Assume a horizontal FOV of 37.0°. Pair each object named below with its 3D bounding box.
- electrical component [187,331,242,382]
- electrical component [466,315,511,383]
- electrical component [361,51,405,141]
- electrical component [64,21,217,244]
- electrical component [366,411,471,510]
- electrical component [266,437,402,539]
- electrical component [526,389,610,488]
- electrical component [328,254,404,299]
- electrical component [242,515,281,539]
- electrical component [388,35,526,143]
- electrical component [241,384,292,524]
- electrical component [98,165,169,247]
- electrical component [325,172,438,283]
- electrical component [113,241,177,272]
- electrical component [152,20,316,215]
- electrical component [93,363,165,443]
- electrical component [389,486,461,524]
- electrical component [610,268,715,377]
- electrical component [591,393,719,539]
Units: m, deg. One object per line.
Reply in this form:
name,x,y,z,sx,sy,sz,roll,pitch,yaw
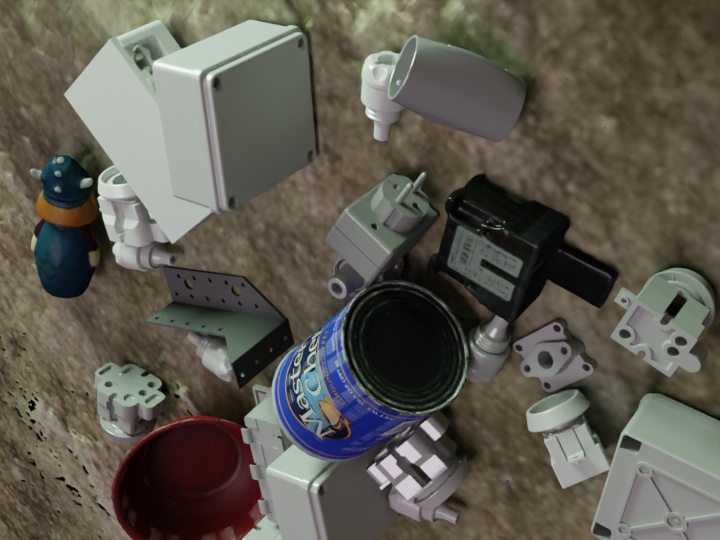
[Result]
electrical component,-0.134,0.075,0.992,0.061,0.035,0.035,32,133,21
electrical component,0.095,0.054,0.794,0.035,0.035,0.061,36,132,15
electrical component,0.017,-0.118,0.744,0.035,0.035,0.061,26,133,24
electrical component,-0.154,-0.111,0.866,0.089,0.062,0.150,-32,95,46
electrical component,0.052,0.158,0.877,0.057,0.058,0.078,46,111,-1
electrical component,-0.019,0.189,0.921,0.056,0.109,0.108,12,124,36
electrical component,0.151,0.120,0.779,0.048,0.066,0.055,-25,93,10
electrical component,0.000,0.000,0.815,0.048,0.062,0.048,20,128,28
electrical component,-0.062,0.256,1.012,0.056,0.089,0.050,22,129,27
electrical component,0.057,-0.115,0.698,0.077,0.043,0.079,19,178,-15
electrical component,-0.062,0.170,0.974,0.079,0.063,0.121,10,122,33
electrical component,-0.195,-0.060,0.936,0.078,0.058,0.057,12,127,34
electrical component,0.024,-0.041,0.766,0.047,0.066,0.076,44,136,7
electrical component,-0.193,-0.015,0.981,0.061,0.035,0.035,12,124,30
electrical component,-0.088,-0.113,0.779,0.056,0.109,0.108,19,127,32
electrical component,-0.236,0.138,1.099,0.078,0.058,0.057,27,128,23
electrical component,0.057,0.199,0.920,0.061,0.035,0.035,20,128,25
electrical component,0.196,0.029,0.682,0.066,0.055,0.048,35,134,15
electrical component,0.227,0.157,0.740,0.109,0.056,0.108,25,130,24
